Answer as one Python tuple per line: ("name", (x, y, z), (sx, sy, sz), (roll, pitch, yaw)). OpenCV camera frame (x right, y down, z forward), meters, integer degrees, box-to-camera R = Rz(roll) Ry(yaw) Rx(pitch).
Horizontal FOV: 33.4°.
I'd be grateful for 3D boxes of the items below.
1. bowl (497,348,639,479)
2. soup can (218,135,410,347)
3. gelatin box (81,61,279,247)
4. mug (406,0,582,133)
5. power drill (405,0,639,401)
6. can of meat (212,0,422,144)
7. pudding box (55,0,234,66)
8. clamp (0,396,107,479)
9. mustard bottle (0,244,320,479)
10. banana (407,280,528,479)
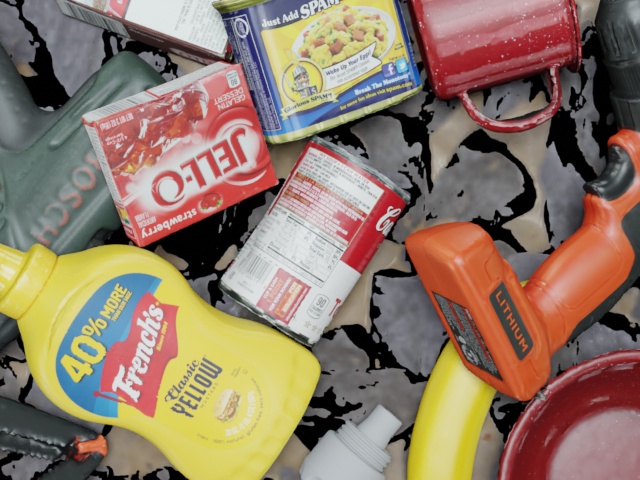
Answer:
("bowl", (0.176, 0.141, 0.599), (0.162, 0.055, 0.162), (0, 86, 2))
("soup can", (-0.004, 0.001, 0.608), (0.068, 0.068, 0.102), (33, 89, 3))
("gelatin box", (-0.074, -0.048, 0.580), (0.089, 0.030, 0.073), (-25, 113, -20))
("mug", (0.098, -0.117, 0.602), (0.081, 0.093, 0.117), (-16, 86, 5))
("power drill", (0.139, -0.019, 0.562), (0.187, 0.057, 0.184), (-34, 113, -14))
("can of meat", (0.001, -0.109, 0.604), (0.102, 0.057, 0.084), (-21, 105, -14))
("pudding box", (-0.091, -0.163, 0.636), (0.113, 0.039, 0.090), (20, 85, 0))
("clamp", (-0.212, 0.139, 0.562), (0.209, 0.036, 0.164), (3, 57, -32))
("mustard bottle", (-0.100, 0.058, 0.581), (0.191, 0.058, 0.096), (34, 88, -18))
("banana", (0.092, 0.099, 0.614), (0.069, 0.037, 0.198), (28, 88, 3))
